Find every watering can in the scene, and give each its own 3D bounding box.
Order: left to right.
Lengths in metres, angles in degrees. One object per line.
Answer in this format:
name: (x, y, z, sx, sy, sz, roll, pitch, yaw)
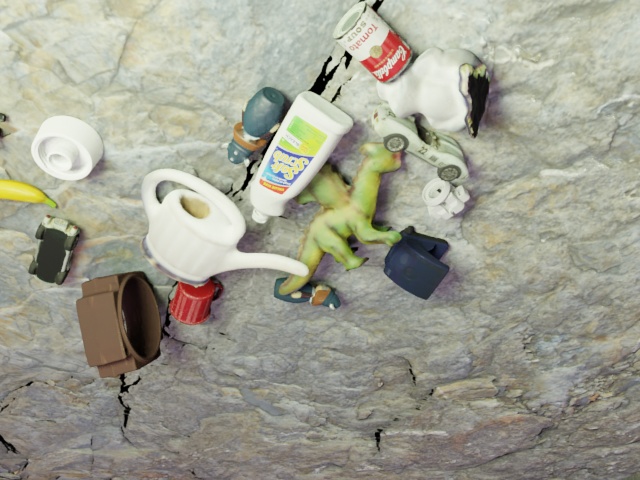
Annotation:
watering can: (-0.205, 0.012, 0.985, 0.347, 0.106, 0.220, 38, 127, -4)

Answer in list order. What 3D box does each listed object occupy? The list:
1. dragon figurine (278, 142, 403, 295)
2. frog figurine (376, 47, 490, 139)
dragon figurine: (0.003, -0.050, 0.985, 0.406, 0.125, 0.240, -32, 108, 24)
frog figurine: (0.176, -0.233, 0.808, 0.160, 0.124, 0.135, 15, 156, 38)
